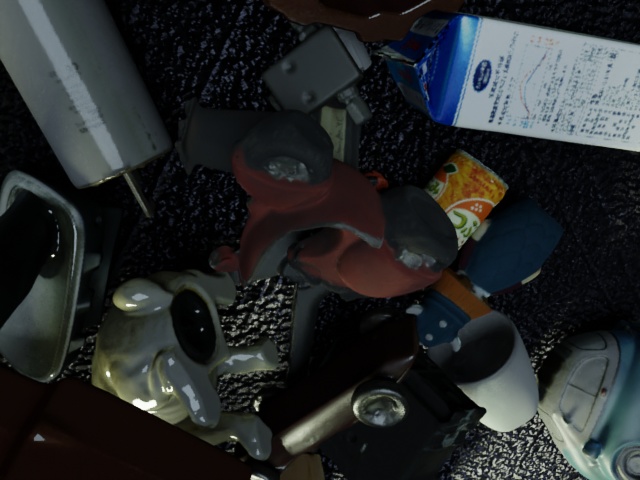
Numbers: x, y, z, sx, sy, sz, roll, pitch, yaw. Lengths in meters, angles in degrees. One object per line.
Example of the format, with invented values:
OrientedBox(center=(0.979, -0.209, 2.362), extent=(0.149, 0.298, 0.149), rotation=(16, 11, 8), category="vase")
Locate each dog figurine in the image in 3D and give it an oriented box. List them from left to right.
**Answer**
OrientedBox(center=(-0.147, 0.105, 0.395), extent=(0.191, 0.121, 0.172), rotation=(-18, 118, 16), category="dog figurine")

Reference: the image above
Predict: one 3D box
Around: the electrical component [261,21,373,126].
OrientedBox(center=(-0.007, -0.111, 0.369), extent=(0.063, 0.021, 0.094), rotation=(-31, 98, 16), category="electrical component")

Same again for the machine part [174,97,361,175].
OrientedBox(center=(-0.036, -0.076, 0.403), extent=(0.139, 0.039, 0.084), rotation=(0, 87, -5), category="machine part")

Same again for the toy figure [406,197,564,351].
OrientedBox(center=(0.139, 0.033, 0.465), extent=(0.154, 0.057, 0.064), rotation=(-47, 67, 13), category="toy figure")

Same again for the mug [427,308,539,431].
OrientedBox(center=(0.148, 0.133, 0.491), extent=(0.109, 0.081, 0.107), rotation=(-39, 119, 0), category="mug")

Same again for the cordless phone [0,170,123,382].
OrientedBox(center=(-0.194, 0.043, 0.351), extent=(0.089, 0.184, 0.146), rotation=(13, 106, -17), category="cordless phone")

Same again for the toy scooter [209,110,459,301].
OrientedBox(center=(-0.001, -0.001, 0.379), extent=(0.183, 0.075, 0.135), rotation=(29, 126, -30), category="toy scooter")

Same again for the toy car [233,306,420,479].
OrientedBox(center=(0.004, 0.128, 0.413), extent=(0.053, 0.089, 0.202), rotation=(42, 118, -14), category="toy car")

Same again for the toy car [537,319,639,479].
OrientedBox(center=(0.259, 0.144, 0.501), extent=(0.103, 0.109, 0.161), rotation=(19, 97, 3), category="toy car")

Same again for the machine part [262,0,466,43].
OrientedBox(center=(0.033, -0.199, 0.295), extent=(0.179, 0.056, 0.179), rotation=(-12, 144, -9), category="machine part")

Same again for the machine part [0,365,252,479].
OrientedBox(center=(-0.159, 0.177, 0.348), extent=(0.201, 0.087, 0.201), rotation=(38, 131, -23), category="machine part")

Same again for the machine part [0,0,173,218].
OrientedBox(center=(-0.168, -0.124, 0.353), extent=(0.079, 0.079, 0.243), rotation=(-22, 110, -1), category="machine part")

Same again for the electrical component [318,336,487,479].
OrientedBox(center=(0.051, 0.144, 0.454), extent=(0.058, 0.134, 0.115), rotation=(17, 106, -47), category="electrical component")
